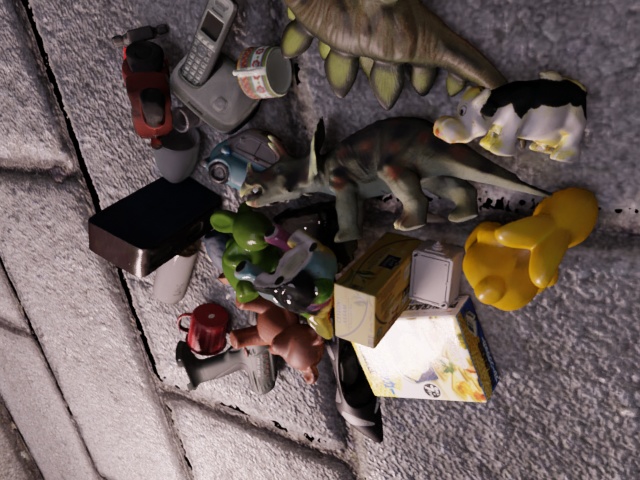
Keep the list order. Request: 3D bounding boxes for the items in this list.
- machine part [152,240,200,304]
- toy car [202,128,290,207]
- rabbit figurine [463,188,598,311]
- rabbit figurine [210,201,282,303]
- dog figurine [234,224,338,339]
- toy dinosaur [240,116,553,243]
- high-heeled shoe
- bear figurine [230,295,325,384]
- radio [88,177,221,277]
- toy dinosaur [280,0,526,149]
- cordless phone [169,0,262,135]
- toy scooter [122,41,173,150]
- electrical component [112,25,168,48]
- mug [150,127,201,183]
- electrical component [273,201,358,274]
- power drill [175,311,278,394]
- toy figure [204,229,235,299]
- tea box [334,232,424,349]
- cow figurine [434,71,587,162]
[{"bbox_3d":[-0.314,0.061,1.164,0.079,0.079,0.243,38,132,12],"label":"machine part"},{"bbox_3d":[-0.103,-0.128,0.878,0.162,0.109,0.102,27,112,11],"label":"toy car"},{"bbox_3d":[0.260,0.000,0.664,0.173,0.162,0.122,-44,73,26],"label":"rabbit figurine"},{"bbox_3d":[-0.118,0.001,0.958,0.159,0.121,0.170,57,153,24],"label":"rabbit figurine"},{"bbox_3d":[-0.008,0.079,0.828,0.192,0.108,0.219,17,159,50],"label":"dog figurine"},{"bbox_3d":[0.089,-0.102,0.739,0.405,0.131,0.192,-11,91,28],"label":"toy dinosaur"},{"bbox_3d":[0.069,0.236,0.961,0.249,0.086,0.145,58,150,15],"label":"high-heeled shoe"},{"bbox_3d":[-0.076,0.176,0.979,0.196,0.132,0.120,-143,61,-62],"label":"bear figurine"},{"bbox_3d":[-0.296,-0.035,0.991,0.131,0.229,0.073,29,131,14],"label":"radio"},{"bbox_3d":[0.070,-0.273,0.662,0.472,0.105,0.198,32,137,11],"label":"toy dinosaur"},{"bbox_3d":[-0.143,-0.273,0.834,0.147,0.089,0.184,42,129,9],"label":"cordless phone"},{"bbox_3d":[-0.284,-0.232,0.899,0.135,0.075,0.184,104,153,-54],"label":"toy scooter"},{"bbox_3d":[-0.309,-0.350,0.923,0.063,0.094,0.021,-139,30,-66],"label":"electrical component"},{"bbox_3d":[-0.279,-0.164,1.002,0.110,0.081,0.107,33,140,10],"label":"mug"},{"bbox_3d":[-0.002,-0.003,0.905,0.134,0.058,0.114,-6,114,40],"label":"electrical component"},{"bbox_3d":[-0.190,0.228,1.121,0.207,0.086,0.231,-14,116,-5],"label":"power drill"},{"bbox_3d":[-0.180,0.051,1.072,0.064,0.058,0.154,-1,119,42],"label":"toy figure"},{"bbox_3d":[0.090,0.069,0.800,0.068,0.169,0.098,16,123,29],"label":"tea box"},{"bbox_3d":[0.215,-0.143,0.603,0.167,0.068,0.098,4,112,-10],"label":"cow figurine"}]
